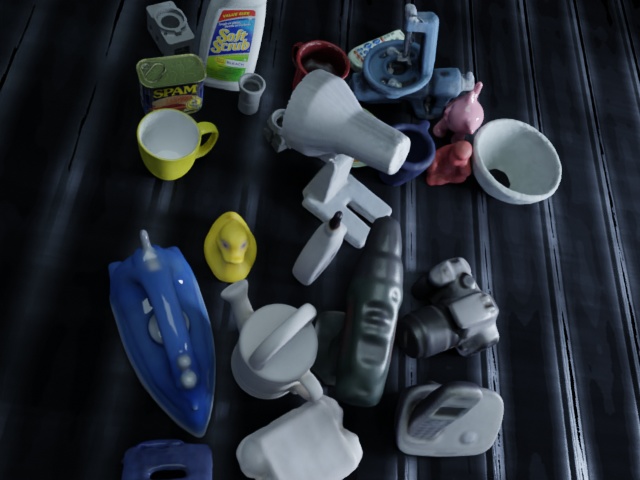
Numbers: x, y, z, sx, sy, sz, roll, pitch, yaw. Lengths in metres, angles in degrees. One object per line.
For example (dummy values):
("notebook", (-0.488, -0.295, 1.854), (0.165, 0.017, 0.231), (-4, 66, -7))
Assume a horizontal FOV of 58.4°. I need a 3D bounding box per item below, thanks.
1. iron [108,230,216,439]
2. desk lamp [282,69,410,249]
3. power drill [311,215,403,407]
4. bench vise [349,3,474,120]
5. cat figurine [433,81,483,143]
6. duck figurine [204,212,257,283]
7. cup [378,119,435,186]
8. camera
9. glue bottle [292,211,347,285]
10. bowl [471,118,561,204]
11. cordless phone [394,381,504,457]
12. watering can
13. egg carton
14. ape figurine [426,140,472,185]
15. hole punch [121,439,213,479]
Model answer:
("iron", (-0.187, 0.115, 0.722), (0.119, 0.141, 0.258), (-18, 70, -21))
("desk lamp", (0.038, -0.123, 0.855), (0.203, 0.213, 0.118), (39, 62, 6))
("power drill", (0.049, 0.107, 0.749), (0.076, 0.208, 0.229), (12, 62, -8))
("bench vise", (0.171, -0.311, 0.978), (0.208, 0.219, 0.121), (-10, 68, -19))
("cat figurine", (0.259, -0.229, 1.019), (0.067, 0.117, 0.128), (30, 61, 1))
("duck figurine", (-0.126, 0.000, 0.826), (0.078, 0.086, 0.104), (1, 64, -14))
("cup", (0.140, -0.143, 0.959), (0.091, 0.095, 0.118), (33, 61, 3))
("camera", (0.180, 0.108, 0.845), (0.137, 0.100, 0.143), (-16, 70, -21))
("glue bottle", (0.007, 0.003, 0.809), (0.037, 0.173, 0.078), (40, 62, 7))
("bowl", (0.333, -0.127, 1.014), (0.167, 0.074, 0.167), (6, 63, -12))
("cordless phone", (0.185, 0.224, 0.742), (0.148, 0.185, 0.094), (3, 64, -13))
("watering can", (-0.060, 0.128, 0.719), (0.173, 0.194, 0.101), (28, 61, 0))
("egg carton", (-0.024, 0.273, 0.729), (0.150, 0.069, 0.107), (-25, 73, -24))
("ape figurine", (0.228, -0.137, 0.981), (0.078, 0.092, 0.076), (31, 61, 2))
("hole punch", (-0.181, 0.285, 0.670), (0.109, 0.091, 0.101), (2, 64, -14))
